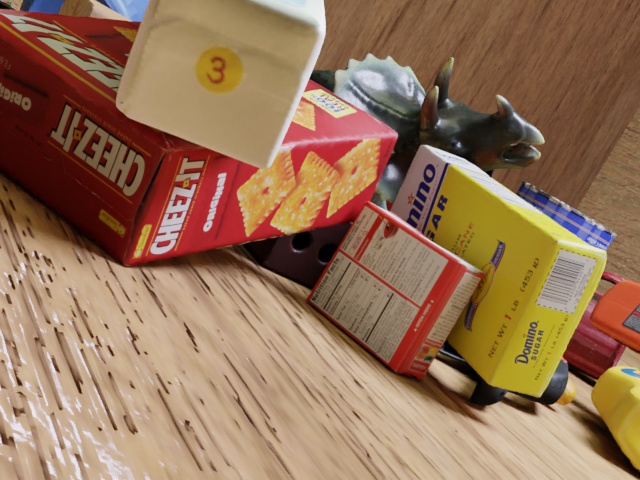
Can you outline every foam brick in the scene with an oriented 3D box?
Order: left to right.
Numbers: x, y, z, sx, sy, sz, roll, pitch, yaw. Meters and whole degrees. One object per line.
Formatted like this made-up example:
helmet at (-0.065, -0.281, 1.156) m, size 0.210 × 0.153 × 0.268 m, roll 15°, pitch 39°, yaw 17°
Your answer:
foam brick at (-0.005, 0.001, 0.719) m, size 0.078 × 0.053 × 0.051 m, roll 25°, pitch 8°, yaw -30°

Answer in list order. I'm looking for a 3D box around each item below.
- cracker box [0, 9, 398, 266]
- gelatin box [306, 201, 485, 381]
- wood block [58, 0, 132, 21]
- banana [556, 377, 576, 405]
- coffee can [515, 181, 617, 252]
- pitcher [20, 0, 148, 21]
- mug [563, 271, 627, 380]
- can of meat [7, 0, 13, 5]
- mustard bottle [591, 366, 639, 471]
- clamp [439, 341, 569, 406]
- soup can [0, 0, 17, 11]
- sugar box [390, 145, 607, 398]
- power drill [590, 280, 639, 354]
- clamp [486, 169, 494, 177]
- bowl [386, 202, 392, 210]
cracker box at (-0.080, -0.067, 0.601) m, size 0.164 × 0.072 × 0.213 m, roll 33°, pitch 23°, yaw 26°
gelatin box at (0.043, 0.028, 0.631) m, size 0.030 × 0.073 × 0.089 m, roll 23°, pitch 10°, yaw -46°
wood block at (-0.113, -0.098, 0.821) m, size 0.205 × 0.091 × 0.090 m, roll 27°, pitch 8°, yaw -30°
banana at (0.147, 0.077, 0.868) m, size 0.069 × 0.037 × 0.198 m, roll 28°, pitch 7°, yaw -14°
coffee can at (0.203, 0.029, 1.025) m, size 0.103 × 0.140 × 0.103 m, roll 30°, pitch 7°, yaw -4°
pitcher at (-0.213, -0.245, 1.078) m, size 0.145 × 0.149 × 0.242 m, roll -7°, pitch 23°, yaw 6°
mug at (0.277, 0.083, 1.091) m, size 0.082 × 0.117 × 0.093 m, roll 28°, pitch 35°, yaw 19°
can of meat at (-0.311, -0.203, 0.895) m, size 0.084 × 0.057 × 0.102 m, roll 31°, pitch 6°, yaw -13°
mustard bottle at (0.252, 0.137, 0.800) m, size 0.096 × 0.058 × 0.191 m, roll 31°, pitch 6°, yaw 3°
clamp at (0.119, 0.083, 0.711) m, size 0.171 × 0.039 × 0.120 m, roll 17°, pitch 20°, yaw -36°
soup can at (-0.218, -0.125, 0.658) m, size 0.068 × 0.068 × 0.102 m, roll 26°, pitch 8°, yaw -31°
sugar box at (0.096, 0.012, 0.660) m, size 0.048 × 0.093 × 0.176 m, roll 16°, pitch 15°, yaw -29°
power drill at (0.302, 0.117, 0.925) m, size 0.185 × 0.057 × 0.187 m, roll 25°, pitch -22°, yaw 51°
clamp at (0.146, -0.015, 1.090) m, size 0.036 × 0.164 × 0.210 m, roll 18°, pitch -19°, yaw 5°
bowl at (0.047, -0.057, 1.172) m, size 0.162 × 0.055 × 0.162 m, roll 39°, pitch -27°, yaw 24°
